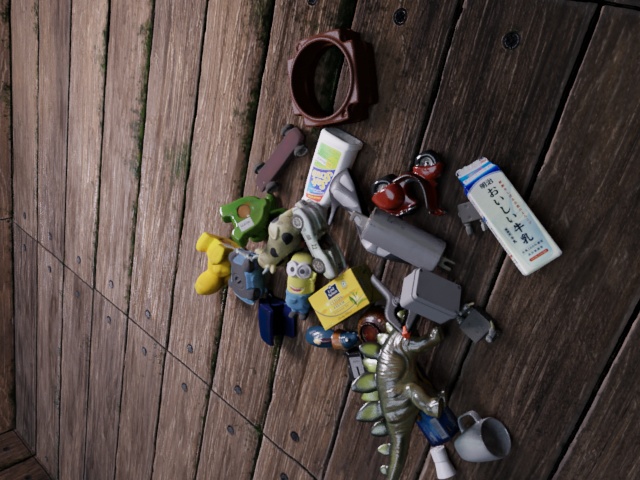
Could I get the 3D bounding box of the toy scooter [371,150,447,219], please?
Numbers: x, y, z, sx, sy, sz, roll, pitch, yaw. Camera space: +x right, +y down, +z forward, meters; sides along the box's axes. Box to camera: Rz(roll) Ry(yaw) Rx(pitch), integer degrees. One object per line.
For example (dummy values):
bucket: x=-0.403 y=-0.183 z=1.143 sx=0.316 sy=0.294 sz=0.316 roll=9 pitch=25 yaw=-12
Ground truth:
toy scooter: x=0.199 y=-0.095 z=1.148 sx=0.184 sy=0.075 sz=0.135 roll=-30 pitch=82 yaw=35

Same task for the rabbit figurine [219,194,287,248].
rabbit figurine: x=-0.170 y=-0.056 z=1.428 sx=0.159 sy=0.170 sz=0.121 roll=-39 pitch=72 yaw=-4

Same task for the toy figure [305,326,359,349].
toy figure: x=0.036 y=0.249 z=1.372 sx=0.155 sy=0.064 sz=0.057 roll=1 pitch=137 yaw=36

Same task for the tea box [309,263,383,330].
tea box: x=0.062 y=0.141 z=1.320 sx=0.169 sy=0.068 sz=0.098 roll=-41 pitch=73 yaw=39

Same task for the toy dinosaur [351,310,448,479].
toy dinosaur: x=0.174 y=0.327 z=1.164 sx=0.199 sy=0.105 sz=0.471 roll=-3 pitch=72 yaw=24

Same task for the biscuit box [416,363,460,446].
biscuit box: x=0.234 y=0.365 z=1.232 sx=0.059 sy=0.063 sz=0.203 roll=-46 pitch=71 yaw=36

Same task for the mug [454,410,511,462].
mug: x=0.333 y=0.425 z=1.152 sx=0.109 sy=0.081 sz=0.107 roll=52 pitch=137 yaw=11

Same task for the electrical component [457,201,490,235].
electrical component: x=0.312 y=-0.059 z=1.093 sx=0.063 sy=0.021 sz=0.094 roll=-16 pitch=90 yaw=42

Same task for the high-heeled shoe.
high-heeled shoe: x=0.123 y=-0.055 z=1.215 sx=0.249 sy=0.086 sz=0.145 roll=28 pitch=108 yaw=14

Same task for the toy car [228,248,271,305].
toy car: x=-0.190 y=0.090 z=1.494 sx=0.109 sy=0.103 sz=0.161 roll=22 pitch=124 yaw=37

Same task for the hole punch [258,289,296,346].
hole punch: x=-0.136 y=0.223 z=1.494 sx=0.116 sy=0.092 sz=0.142 roll=12 pitch=111 yaw=42

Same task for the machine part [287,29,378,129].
machine part: x=0.024 y=-0.362 z=1.222 sx=0.202 sy=0.087 sz=0.200 roll=0 pitch=100 yaw=39

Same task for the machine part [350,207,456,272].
machine part: x=0.177 y=-0.001 z=1.142 sx=0.243 sy=0.079 sz=0.079 roll=29 pitch=121 yaw=2

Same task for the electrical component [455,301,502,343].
electrical component: x=0.326 y=0.172 z=1.120 sx=0.102 sy=0.045 sz=0.078 roll=50 pitch=126 yaw=20

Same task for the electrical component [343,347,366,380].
electrical component: x=0.110 y=0.326 z=1.337 sx=0.075 sy=0.048 sz=0.119 roll=-12 pitch=91 yaw=42

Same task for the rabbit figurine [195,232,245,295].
rabbit figurine: x=-0.297 y=0.080 z=1.549 sx=0.122 sy=0.162 sz=0.173 roll=28 pitch=95 yaw=30

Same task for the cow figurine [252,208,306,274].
cow figurine: x=-0.104 y=0.013 z=1.385 sx=0.085 sy=0.127 sz=0.194 roll=53 pitch=153 yaw=21

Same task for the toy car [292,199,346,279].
toy car: x=-0.003 y=-0.004 z=1.284 sx=0.056 sy=0.073 sz=0.201 roll=-20 pitch=98 yaw=41

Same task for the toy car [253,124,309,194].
toy car: x=-0.101 y=-0.205 z=1.384 sx=0.202 sy=0.053 sz=0.089 roll=-50 pitch=64 yaw=31

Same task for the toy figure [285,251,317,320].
toy figure: x=-0.050 y=0.116 z=1.400 sx=0.082 sy=0.089 sz=0.180 roll=1 pitch=116 yaw=-3
